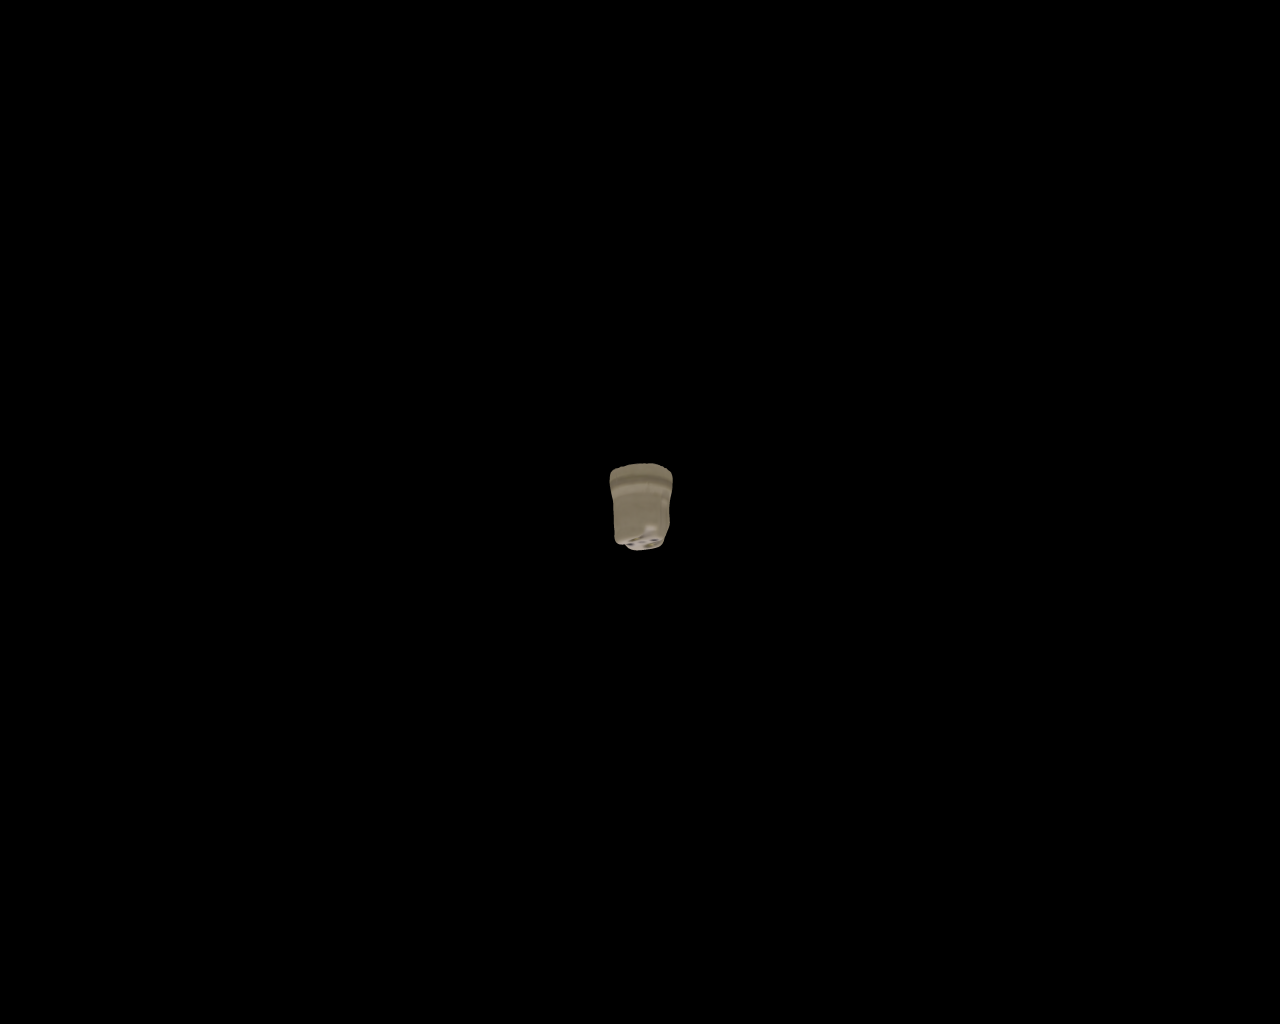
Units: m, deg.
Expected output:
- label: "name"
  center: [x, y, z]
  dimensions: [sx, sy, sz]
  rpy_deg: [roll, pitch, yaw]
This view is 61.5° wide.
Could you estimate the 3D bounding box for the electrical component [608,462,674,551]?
- label: "electrical component"
  center: [0.001, -0.003, 0.650]
  dimensions: [0.040, 0.046, 0.040]
  rpy_deg: [0, -16, 0]
